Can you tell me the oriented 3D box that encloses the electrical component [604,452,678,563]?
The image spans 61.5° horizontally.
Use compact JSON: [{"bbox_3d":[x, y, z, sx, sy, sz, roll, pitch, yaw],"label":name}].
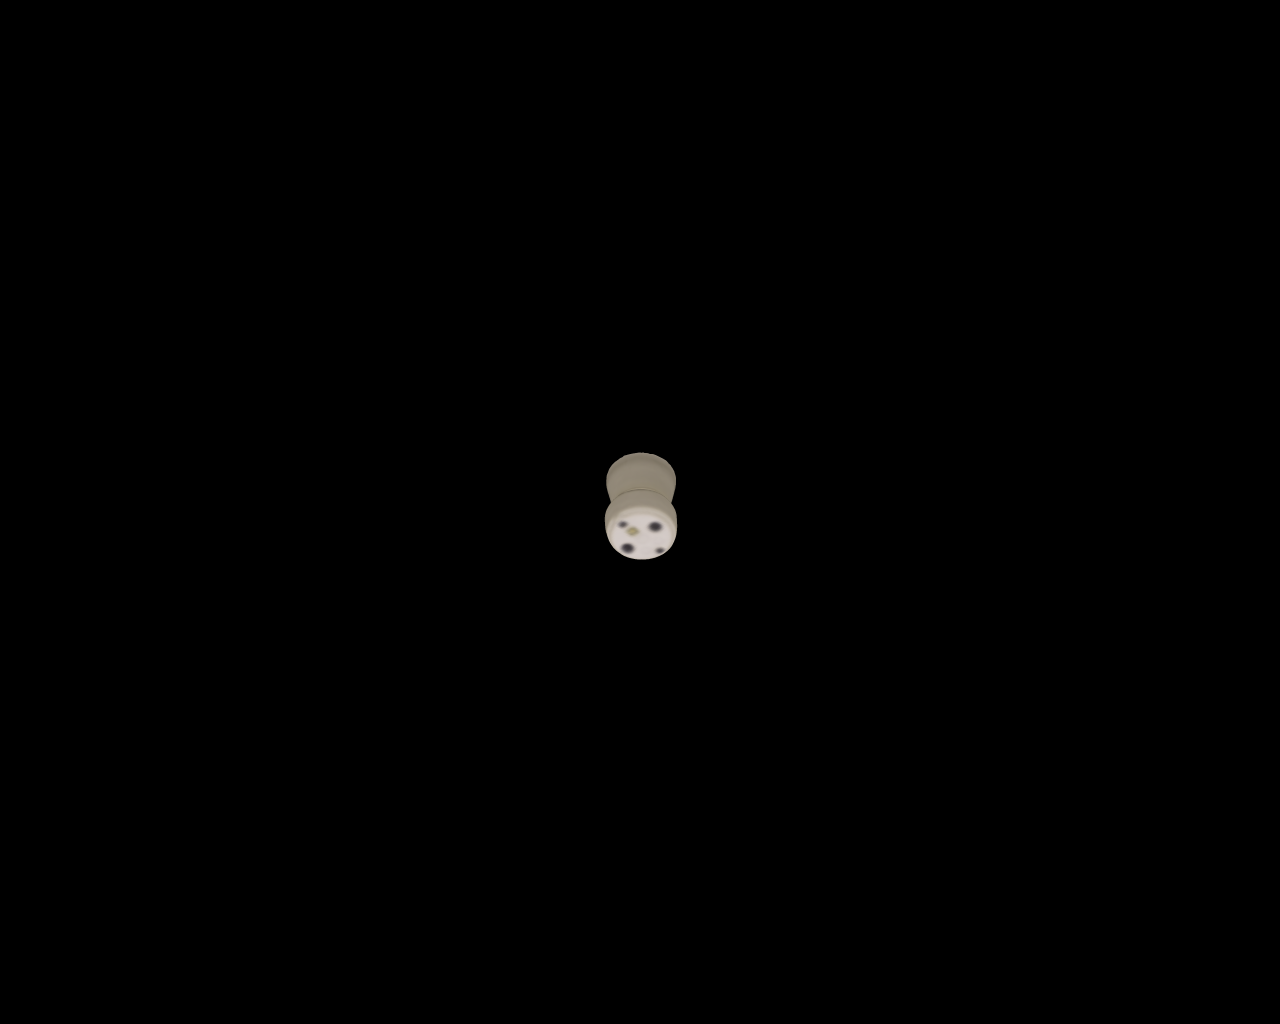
[{"bbox_3d":[0.001,-0.003,0.650,0.045,0.044,0.055,0,41,0],"label":"electrical component"}]
